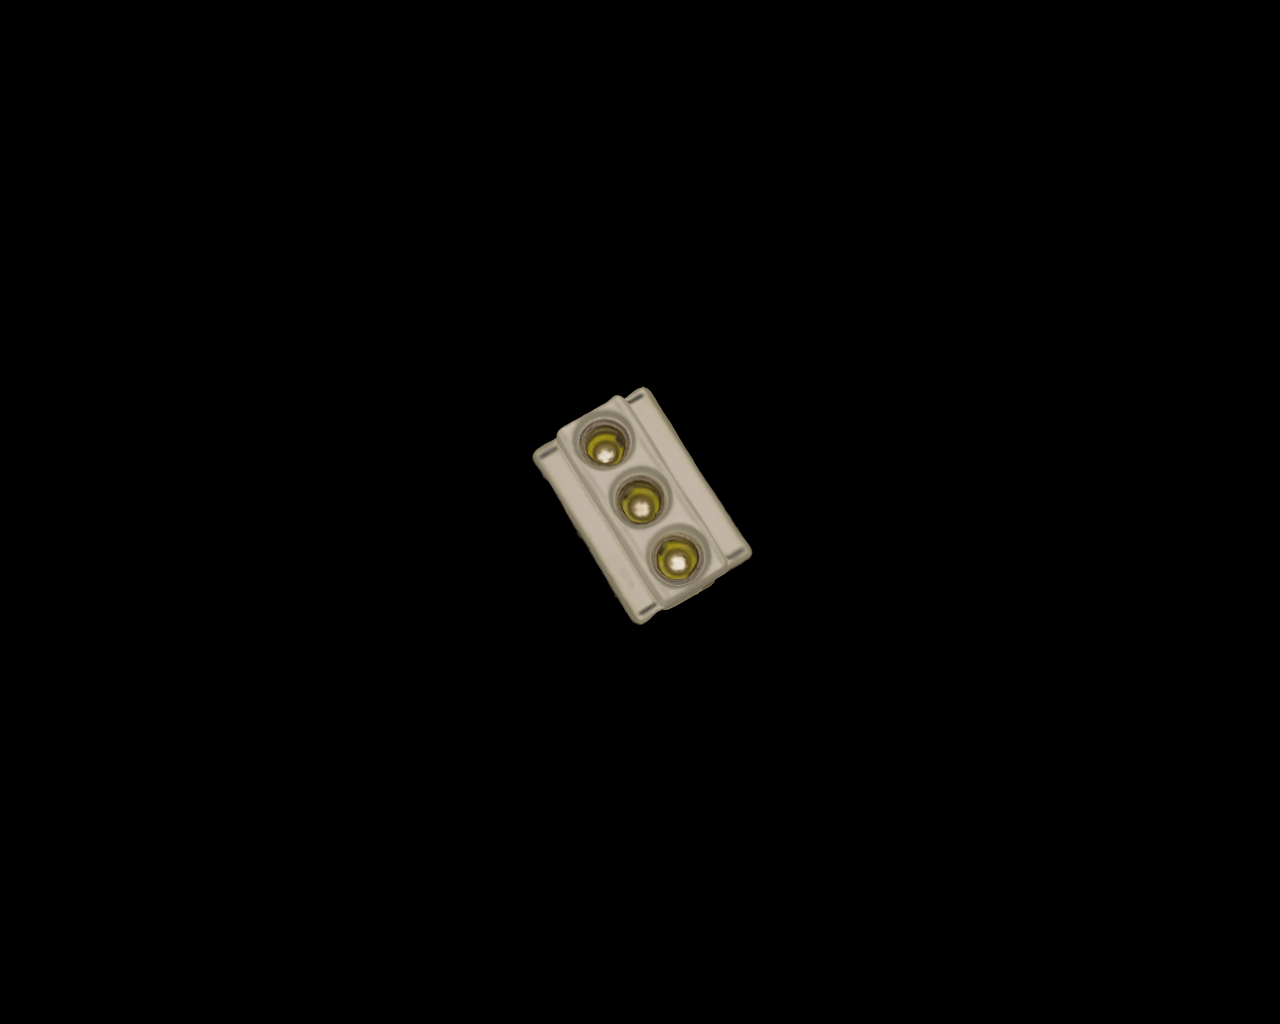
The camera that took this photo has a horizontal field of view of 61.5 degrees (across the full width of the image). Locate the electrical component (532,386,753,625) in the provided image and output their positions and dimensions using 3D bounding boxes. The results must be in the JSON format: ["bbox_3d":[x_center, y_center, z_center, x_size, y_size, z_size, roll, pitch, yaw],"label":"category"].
[{"bbox_3d":[0.001,-0.003,0.650,0.079,0.121,0.063,-31,-11,-7],"label":"electrical component"}]
